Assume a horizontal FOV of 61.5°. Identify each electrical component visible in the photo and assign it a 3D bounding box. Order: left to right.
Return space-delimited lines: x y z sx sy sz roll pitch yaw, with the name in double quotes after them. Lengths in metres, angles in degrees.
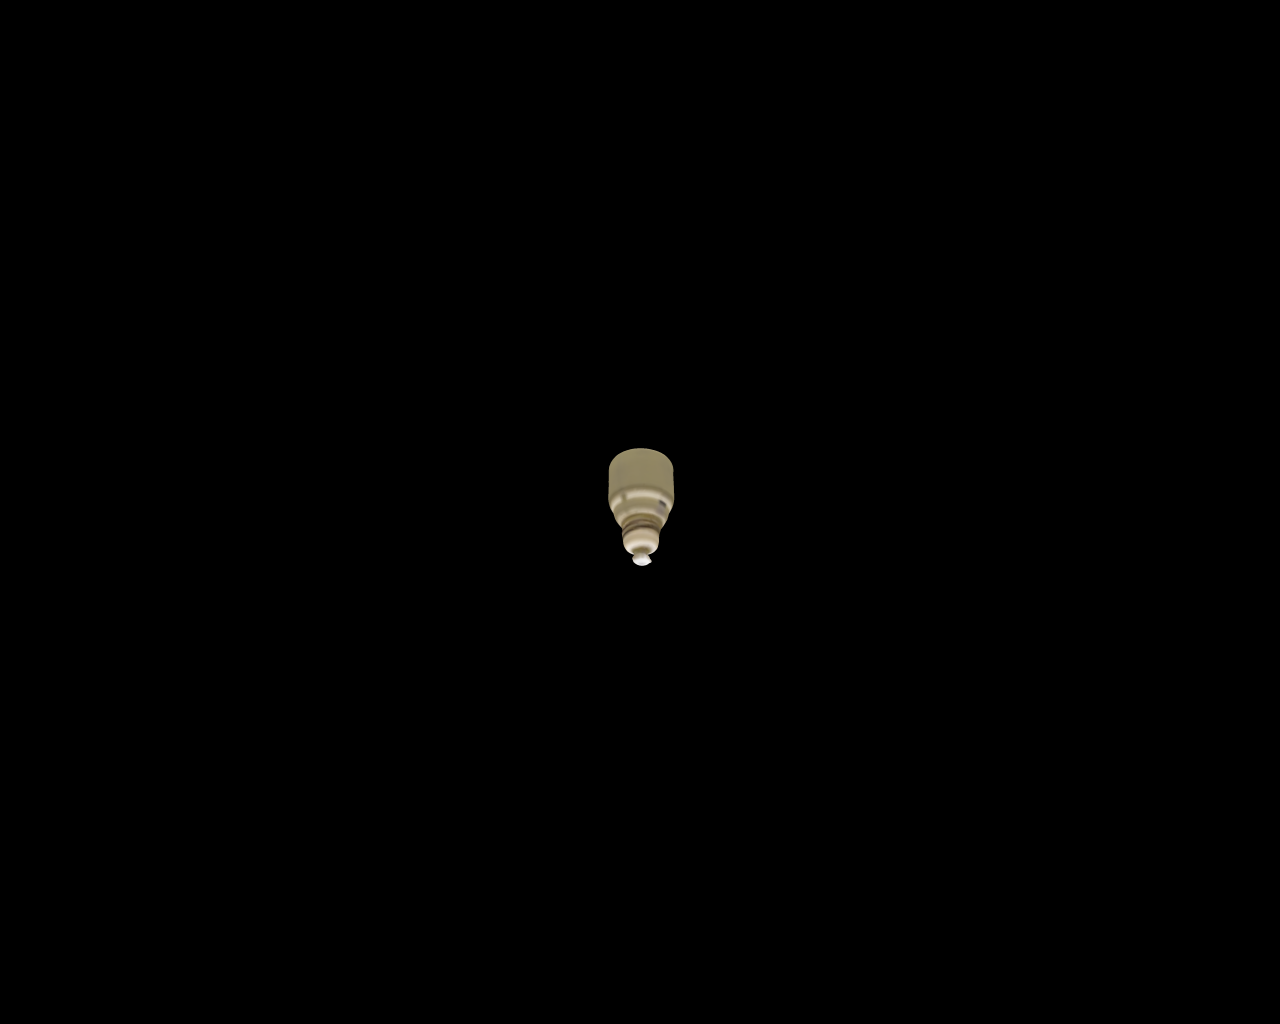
0.001 -0.003 0.650 0.040 0.078 0.040 0 -32 0 "electrical component"
